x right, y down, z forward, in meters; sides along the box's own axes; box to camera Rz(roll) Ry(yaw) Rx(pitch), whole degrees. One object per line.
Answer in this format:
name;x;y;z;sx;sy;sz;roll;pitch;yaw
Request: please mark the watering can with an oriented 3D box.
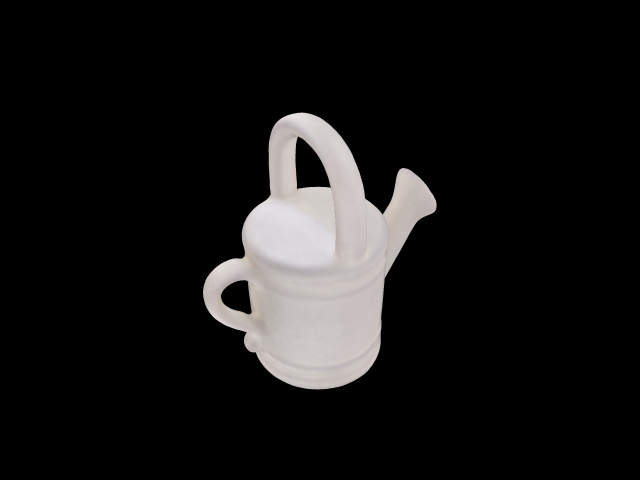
watering can;0.002;0.000;0.401;0.100;0.194;0.173;24;44;28
